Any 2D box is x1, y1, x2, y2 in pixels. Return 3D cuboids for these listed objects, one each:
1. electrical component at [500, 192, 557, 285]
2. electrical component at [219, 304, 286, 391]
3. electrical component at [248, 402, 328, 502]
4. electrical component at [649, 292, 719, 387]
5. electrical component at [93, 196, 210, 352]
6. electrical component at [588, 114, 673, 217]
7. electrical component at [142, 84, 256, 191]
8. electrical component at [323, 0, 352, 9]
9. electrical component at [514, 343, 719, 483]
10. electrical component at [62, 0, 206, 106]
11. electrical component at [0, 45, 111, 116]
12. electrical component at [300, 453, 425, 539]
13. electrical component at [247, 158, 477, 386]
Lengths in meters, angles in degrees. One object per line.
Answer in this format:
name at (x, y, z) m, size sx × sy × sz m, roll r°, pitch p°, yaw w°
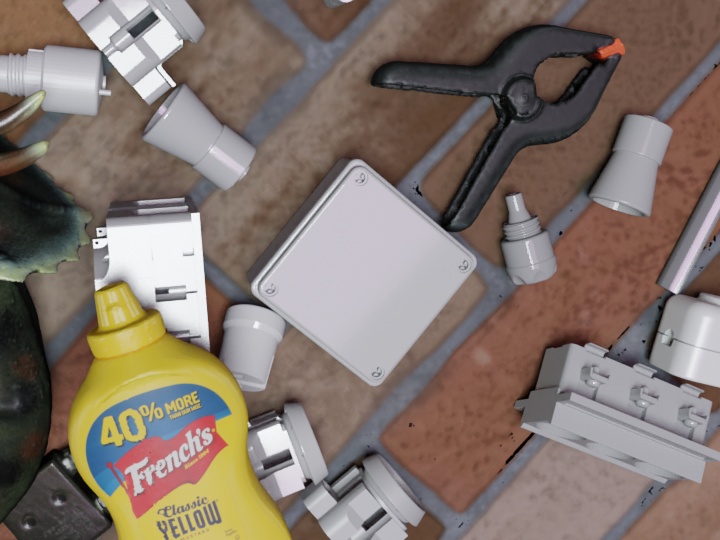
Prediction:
electrical component at (0.112, -0.023, 0.736) m, size 0.035 × 0.035 × 0.061 m, roll -18°, pitch 100°, yaw -8°
electrical component at (-0.072, 0.051, 0.698) m, size 0.040 × 0.040 × 0.046 m, roll 19°, pitch 63°, yaw -14°
electrical component at (-0.056, 0.122, 0.713) m, size 0.057 × 0.058 × 0.078 m, roll -21°, pitch 96°, yaw -7°
electrical component at (0.263, 0.052, 0.768) m, size 0.095 × 0.054 × 0.059 m, roll 14°, pitch 96°, yaw -16°
electrical component at (-0.125, 0.054, 0.663) m, size 0.060 × 0.105 × 0.186 m, roll -5°, pitch 100°, yaw -11°
electrical component at (0.189, -0.074, 0.741) m, size 0.044 × 0.044 × 0.065 m, roll 20°, pitch 90°, yaw -14°
electrical component at (-0.099, -0.081, 0.681) m, size 0.065 × 0.044 × 0.044 m, roll 37°, pitch 90°, yaw -19°
electrical component at (-0.013, -0.215, 0.668) m, size 0.050 × 0.056 × 0.089 m, roll -28°, pitch 103°, yaw -6°
electrical component at (0.182, 0.100, 0.754) m, size 0.121 × 0.079 × 0.063 m, roll 23°, pitch 73°, yaw -14°
electrical component at (-0.132, -0.149, 0.654) m, size 0.057 × 0.058 × 0.078 m, roll -40°, pitch 104°, yaw 0°
electrical component at (-0.191, -0.117, 0.655) m, size 0.078 × 0.040 × 0.040 m, roll 4°, pitch 98°, yaw -12°
electrical component at (0.007, 0.163, 0.733) m, size 0.057 × 0.058 × 0.078 m, roll -40°, pitch 104°, yaw 0°
electrical component at (0.000, 0.000, 0.705) m, size 0.109 × 0.056 × 0.108 m, roll 39°, pitch 90°, yaw -15°
